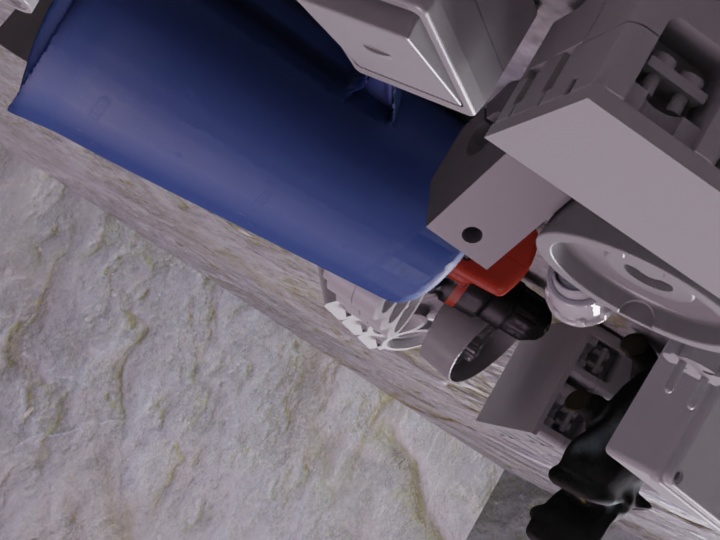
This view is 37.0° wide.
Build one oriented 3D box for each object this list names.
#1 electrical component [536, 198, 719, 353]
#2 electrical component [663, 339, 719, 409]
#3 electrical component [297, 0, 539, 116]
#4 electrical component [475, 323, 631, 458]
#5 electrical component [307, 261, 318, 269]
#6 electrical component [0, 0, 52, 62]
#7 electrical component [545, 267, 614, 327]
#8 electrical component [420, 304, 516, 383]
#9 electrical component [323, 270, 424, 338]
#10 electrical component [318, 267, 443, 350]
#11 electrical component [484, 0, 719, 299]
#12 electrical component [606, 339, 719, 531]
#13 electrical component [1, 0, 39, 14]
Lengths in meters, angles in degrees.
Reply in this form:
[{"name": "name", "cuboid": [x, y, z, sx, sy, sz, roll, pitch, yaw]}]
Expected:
[{"name": "electrical component", "cuboid": [0.144, -0.014, 0.503, 0.108, 0.060, 0.108, 30, 172, 5]}, {"name": "electrical component", "cuboid": [0.192, 0.038, 0.589, 0.066, 0.076, 0.047, 34, 171, -23]}, {"name": "electrical component", "cuboid": [0.023, -0.101, 0.411, 0.062, 0.061, 0.096, 27, 171, 26]}, {"name": "electrical component", "cuboid": [0.176, 0.108, 0.957, 0.060, 0.105, 0.186, 31, 172, -4]}, {"name": "electrical component", "cuboid": [-0.018, -0.021, 1.067, 0.100, 0.048, 0.100, 21, 167, 48]}, {"name": "electrical component", "cuboid": [-0.238, -0.177, 0.861, 0.099, 0.064, 0.099, 30, 172, 5]}, {"name": "electrical component", "cuboid": [0.141, 0.005, 0.689, 0.048, 0.048, 0.062, 26, 163, 27]}, {"name": "electrical component", "cuboid": [0.100, 0.052, 0.935, 0.064, 0.099, 0.099, 35, 173, 15]}, {"name": "electrical component", "cuboid": [0.000, 0.000, 0.728, 0.074, 0.052, 0.138, 33, 174, 12]}, {"name": "electrical component", "cuboid": [0.028, 0.021, 0.964, 0.089, 0.061, 0.150, -15, 158, 11]}, {"name": "electrical component", "cuboid": [0.135, -0.038, 0.387, 0.150, 0.061, 0.089, 32, 171, -12]}, {"name": "electrical component", "cuboid": [0.237, 0.107, 0.733, 0.109, 0.108, 0.056, 37, 172, -38]}, {"name": "electrical component", "cuboid": [-0.231, -0.207, 0.718, 0.055, 0.047, 0.055, 30, 172, 5]}]
